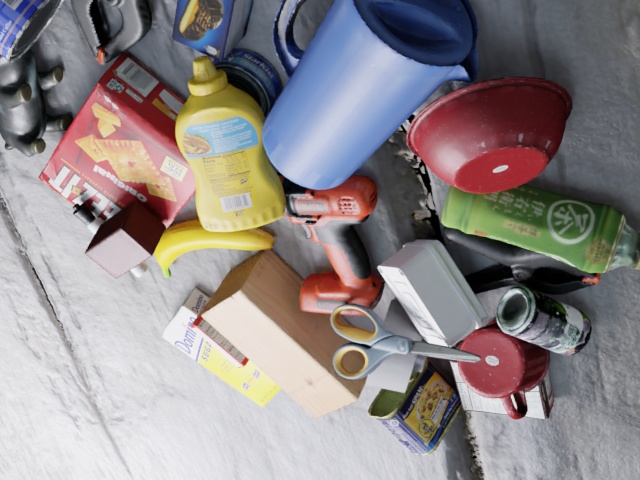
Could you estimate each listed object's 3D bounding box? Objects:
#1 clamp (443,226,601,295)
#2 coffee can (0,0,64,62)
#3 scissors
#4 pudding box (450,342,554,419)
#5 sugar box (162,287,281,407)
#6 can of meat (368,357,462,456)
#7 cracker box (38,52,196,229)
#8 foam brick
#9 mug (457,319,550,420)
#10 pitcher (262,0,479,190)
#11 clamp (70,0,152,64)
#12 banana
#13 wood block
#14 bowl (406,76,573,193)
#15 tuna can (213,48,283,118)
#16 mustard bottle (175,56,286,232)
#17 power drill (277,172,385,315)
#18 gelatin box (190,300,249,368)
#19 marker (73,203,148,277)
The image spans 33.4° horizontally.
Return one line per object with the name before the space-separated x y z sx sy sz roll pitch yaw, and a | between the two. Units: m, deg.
clamp | 0.220 0.032 1.174 0.172 0.039 0.120 13 151 16
coffee can | -0.361 -0.276 1.152 0.140 0.102 0.103 38 137 -9
scissors | 0.085 0.135 1.204 0.202 0.016 0.096 25 104 37
pudding box | 0.222 0.172 1.302 0.114 0.039 0.090 4 132 28
sugar box | -0.125 0.149 1.462 0.176 0.048 0.093 33 137 -5
can of meat | 0.123 0.208 1.342 0.084 0.102 0.058 46 155 -20
cracker box | -0.223 -0.095 1.269 0.164 0.072 0.214 38 137 -9
foam brick | -0.231 0.000 1.269 0.078 0.053 0.051 -29 118 38
mug | 0.209 0.147 1.215 0.093 0.081 0.117 -16 84 26
pitcher | 0.028 -0.161 1.039 0.144 0.149 0.243 0 151 -30
clamp | -0.208 -0.268 1.125 0.164 0.036 0.210 21 138 9
banana | -0.147 0.002 1.348 0.198 0.037 0.069 -14 139 38
wood block | -0.037 0.119 1.355 0.206 0.090 0.091 44 134 -14
bowl | 0.166 -0.089 1.015 0.162 0.055 0.162 -8 156 -4
tuna can | -0.086 -0.163 1.159 0.086 0.033 0.086 15 135 15
mustard bottle | -0.102 -0.104 1.140 0.096 0.058 0.191 -9 119 8
power drill | -0.008 0.002 1.253 0.185 0.057 0.187 3 131 26
gelatin box | -0.115 0.112 1.400 0.089 0.073 0.030 41 159 -12
marker | -0.260 -0.001 1.316 0.020 0.020 0.121 -21 120 40
